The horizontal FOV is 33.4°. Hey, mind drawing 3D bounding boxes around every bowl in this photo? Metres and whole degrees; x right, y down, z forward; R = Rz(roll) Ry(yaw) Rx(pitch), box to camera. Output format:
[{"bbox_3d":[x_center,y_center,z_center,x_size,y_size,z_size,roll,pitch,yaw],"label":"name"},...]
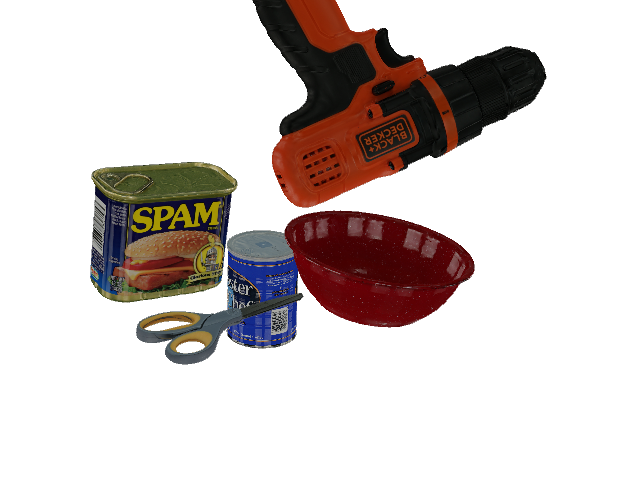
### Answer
[{"bbox_3d":[0.045,0.029,0.897,0.162,0.055,0.162,9,20,-3],"label":"bowl"}]

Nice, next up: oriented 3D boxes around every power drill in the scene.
[{"bbox_3d":[0.031,-0.134,0.654,0.184,0.187,0.057,-25,8,-11],"label":"power drill"}]

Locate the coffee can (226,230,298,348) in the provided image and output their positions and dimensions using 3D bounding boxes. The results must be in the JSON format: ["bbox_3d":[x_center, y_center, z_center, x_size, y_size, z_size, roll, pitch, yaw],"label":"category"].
[{"bbox_3d":[-0.082,0.068,1.523,0.103,0.140,0.103,2,22,-1],"label":"coffee can"}]

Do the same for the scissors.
[{"bbox_3d":[-0.095,0.093,1.149,0.201,0.016,0.096,-6,31,-22],"label":"scissors"}]

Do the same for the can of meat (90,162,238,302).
[{"bbox_3d":[-0.116,-0.007,0.778,0.101,0.084,0.058,-7,27,-32],"label":"can of meat"}]
